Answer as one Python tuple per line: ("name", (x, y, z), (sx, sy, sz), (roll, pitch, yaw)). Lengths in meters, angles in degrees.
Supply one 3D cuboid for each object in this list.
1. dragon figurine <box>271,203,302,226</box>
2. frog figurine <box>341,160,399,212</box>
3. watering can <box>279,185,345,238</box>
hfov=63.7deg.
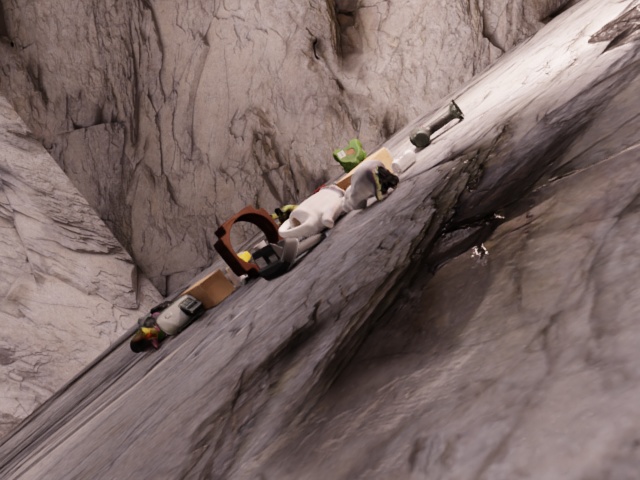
("dragon figurine", (-0.086, -0.120, 2.215), (0.246, 0.122, 0.405), (-32, 3, -38))
("frog figurine", (0.114, -0.147, 1.402), (0.158, 0.121, 0.140), (-14, 40, 43))
("watering can", (0.005, -0.078, 1.543), (0.227, 0.103, 0.346), (-40, 16, -27))
